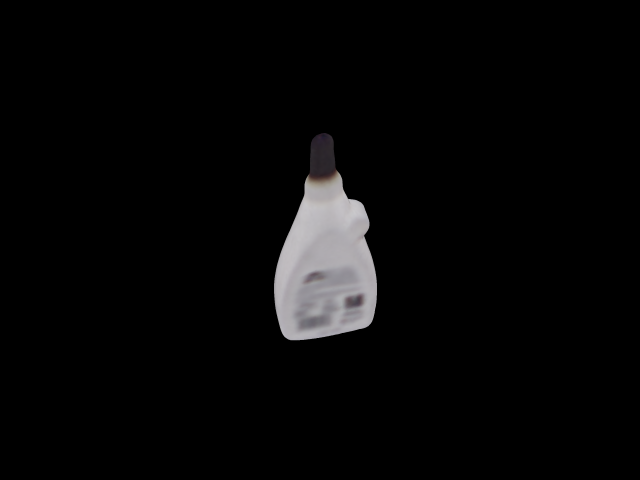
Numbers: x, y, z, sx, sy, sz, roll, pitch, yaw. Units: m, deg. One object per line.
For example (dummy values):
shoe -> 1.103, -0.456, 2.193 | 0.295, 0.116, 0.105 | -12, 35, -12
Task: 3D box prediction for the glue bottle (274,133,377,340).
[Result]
glue bottle -> 0.004, 0.001, 0.400 | 0.078, 0.173, 0.037 | -8, 43, -8
